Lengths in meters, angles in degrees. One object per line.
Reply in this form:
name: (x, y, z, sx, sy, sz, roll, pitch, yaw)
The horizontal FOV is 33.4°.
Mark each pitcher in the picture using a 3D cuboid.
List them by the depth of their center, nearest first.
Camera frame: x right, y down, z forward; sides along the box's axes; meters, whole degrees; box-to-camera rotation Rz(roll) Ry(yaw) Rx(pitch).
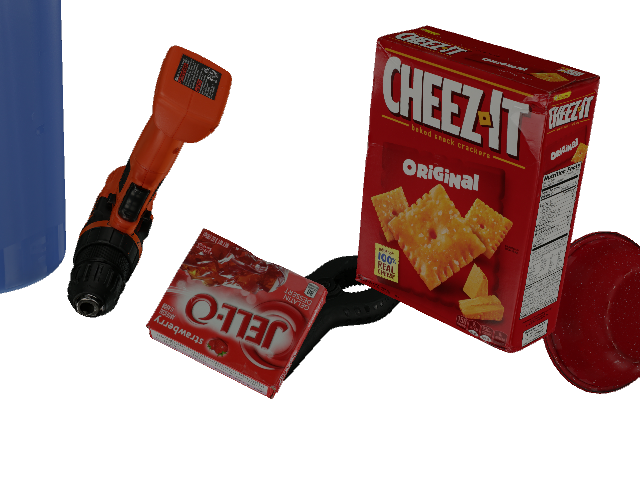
pitcher: (-0.232, -0.087, 0.674, 0.149, 0.243, 0.145, -3, 26, -11)

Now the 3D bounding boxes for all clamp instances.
clamp: (0.005, 0.065, 1.048, 0.209, 0.036, 0.165, -14, 36, -14)

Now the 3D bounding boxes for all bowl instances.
bowl: (0.293, 0.071, 1.035, 0.161, 0.162, 0.055, 0, 0, -28)

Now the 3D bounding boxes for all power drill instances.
power drill: (-0.141, -0.049, 0.850, 0.057, 0.188, 0.184, 26, 32, -16)

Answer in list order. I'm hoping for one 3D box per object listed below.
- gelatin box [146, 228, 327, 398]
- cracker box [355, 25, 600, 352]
gelatin box: (-0.051, 0.045, 0.660, 0.089, 0.073, 0.030, 26, -21, 6)
cracker box: (0.112, -0.041, 0.829, 0.164, 0.214, 0.071, 26, 34, 38)
